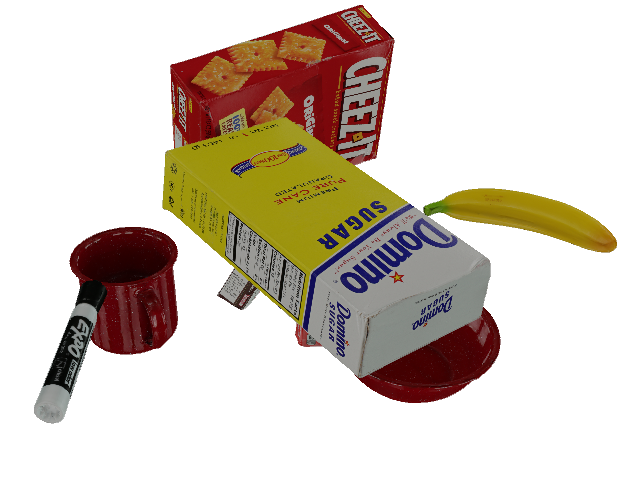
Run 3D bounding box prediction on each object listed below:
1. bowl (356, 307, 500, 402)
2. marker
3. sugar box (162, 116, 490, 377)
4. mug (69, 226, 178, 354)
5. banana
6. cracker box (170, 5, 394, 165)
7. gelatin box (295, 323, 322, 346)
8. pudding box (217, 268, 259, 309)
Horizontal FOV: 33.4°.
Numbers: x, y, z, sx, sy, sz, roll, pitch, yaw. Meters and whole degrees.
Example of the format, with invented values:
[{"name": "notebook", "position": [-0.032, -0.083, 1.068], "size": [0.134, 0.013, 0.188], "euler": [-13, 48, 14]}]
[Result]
[{"name": "bowl", "position": [0.085, 0.102, 1.007], "size": [0.162, 0.055, 0.162], "euler": [4, 36, -3]}, {"name": "marker", "position": [-0.159, 0.067, 0.688], "size": [0.020, 0.020, 0.121], "euler": [0, 38, 5]}, {"name": "sugar box", "position": [-0.001, -0.005, 0.588], "size": [0.093, 0.048, 0.176], "euler": [-22, 42, -36]}, {"name": "mug", "position": [-0.163, 0.052, 0.935], "size": [0.093, 0.081, 0.117], "euler": [-20, 38, -28]}, {"name": "banana", "position": [0.209, -0.022, 1.100], "size": [0.198, 0.037, 0.069], "euler": [10, 38, 22]}, {"name": "cracker box", "position": [-0.038, -0.123, 1.058], "size": [0.213, 0.072, 0.164], "euler": [-21, -36, -22]}, {"name": "gelatin box", "position": [0.027, 0.044, 0.827], "size": [0.089, 0.073, 0.030], "euler": [2, 14, -10]}, {"name": "pudding box", "position": [-0.071, 0.024, 1.295], "size": [0.039, 0.090, 0.113], "euler": [34, 27, 2]}]
